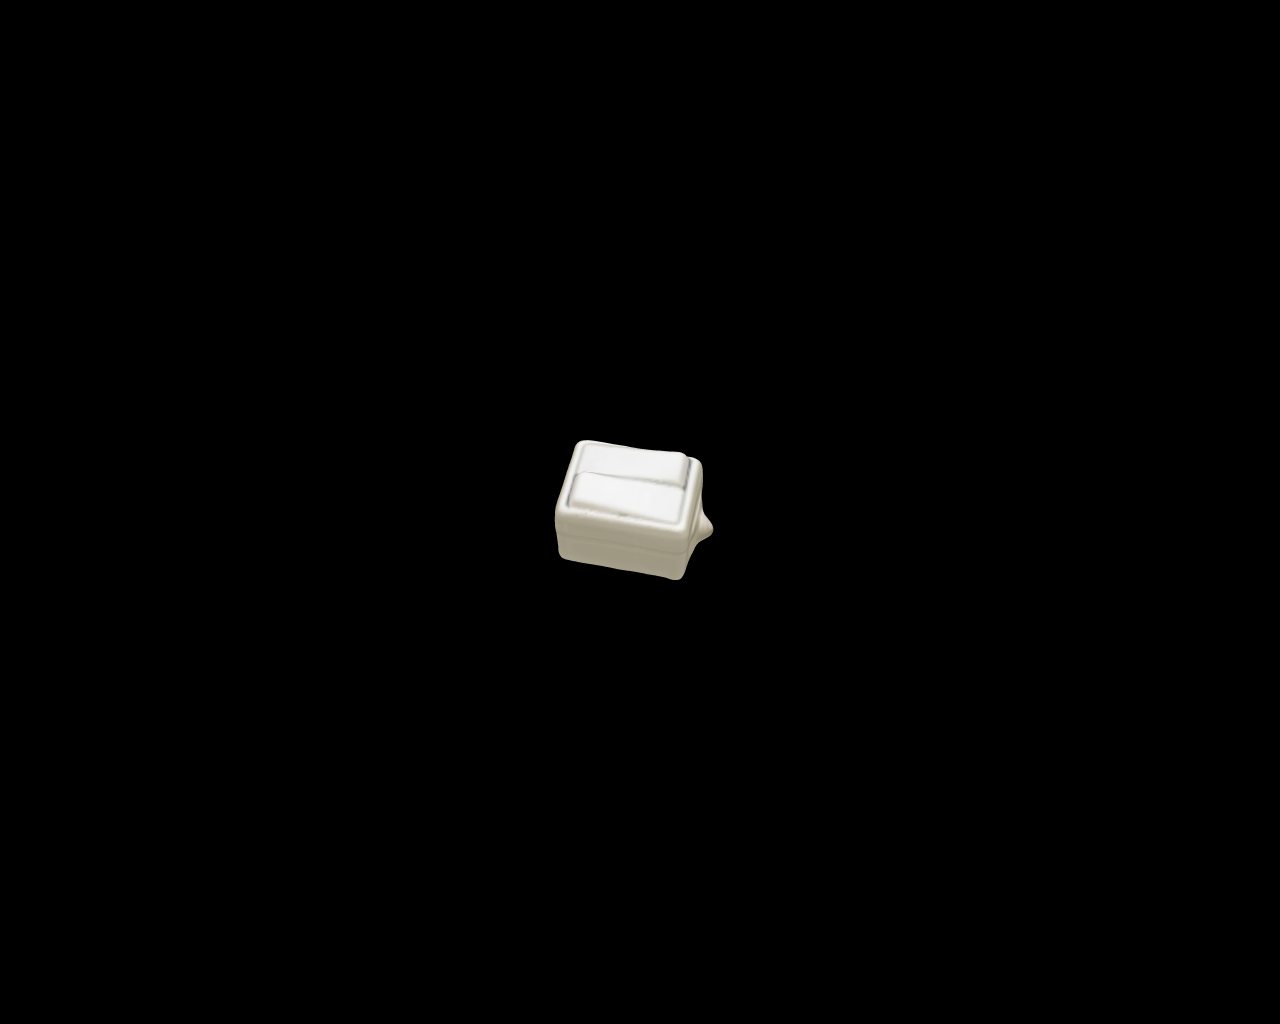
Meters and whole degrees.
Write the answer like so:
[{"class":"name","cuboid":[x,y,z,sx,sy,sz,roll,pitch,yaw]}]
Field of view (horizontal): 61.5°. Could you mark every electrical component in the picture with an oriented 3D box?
[{"class":"electrical component","cuboid":[0.001,-0.003,0.650,0.096,0.062,0.061,10,-36,8]}]
